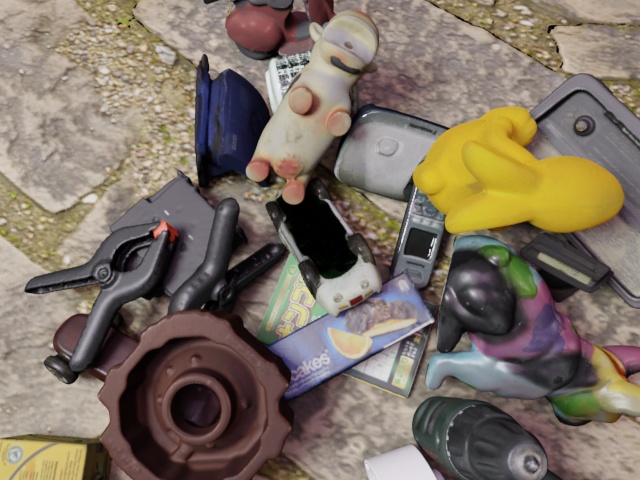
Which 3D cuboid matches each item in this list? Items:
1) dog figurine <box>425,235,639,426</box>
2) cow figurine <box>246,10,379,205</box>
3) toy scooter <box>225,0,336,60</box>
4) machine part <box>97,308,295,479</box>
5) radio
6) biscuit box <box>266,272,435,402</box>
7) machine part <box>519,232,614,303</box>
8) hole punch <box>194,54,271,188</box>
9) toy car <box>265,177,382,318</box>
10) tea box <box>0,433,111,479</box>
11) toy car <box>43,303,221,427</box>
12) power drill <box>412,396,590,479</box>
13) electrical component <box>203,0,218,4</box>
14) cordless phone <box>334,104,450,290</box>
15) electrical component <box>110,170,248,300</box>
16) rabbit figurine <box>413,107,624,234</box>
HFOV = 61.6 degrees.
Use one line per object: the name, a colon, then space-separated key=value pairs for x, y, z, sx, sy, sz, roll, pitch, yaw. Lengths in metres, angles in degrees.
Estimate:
dog figurine: x=0.222 y=0.096 z=0.518 sx=0.219 sy=0.191 sz=0.108 roll=11 pitch=34 yaw=12
cow figurine: x=0.000 y=-0.148 z=0.569 sx=0.085 sy=0.194 sz=0.127 roll=26 pitch=34 yaw=-13
toy scooter: x=-0.035 y=-0.274 z=0.650 sx=0.184 sy=0.135 sz=0.075 roll=11 pitch=76 yaw=7
machine part: x=-0.111 y=0.153 z=0.499 sx=0.179 sy=0.056 sz=0.179 roll=0 pitch=88 yaw=4
radio: x=0.309 y=-0.056 z=0.567 sx=0.131 sy=0.073 sz=0.230 roll=-47 pitch=71 yaw=29
biscuit box: x=0.015 y=0.108 z=0.557 sx=0.203 sy=0.062 sz=0.059 roll=-29 pitch=77 yaw=-1
machine part: x=0.247 y=0.030 z=0.546 sx=0.084 sy=0.138 sz=0.039 roll=26 pitch=83 yaw=25
hole punch: x=-0.101 y=-0.126 z=0.624 sx=0.092 sy=0.115 sz=0.142 roll=3 pitch=74 yaw=-5
toy car: x=-0.001 y=-0.002 z=0.579 sx=0.073 sy=0.056 sz=0.202 roll=-29 pitch=41 yaw=-3
tea box: x=-0.276 y=0.285 z=0.532 sx=0.098 sy=0.068 sz=0.169 roll=4 pitch=73 yaw=4
toy car: x=-0.195 y=0.142 z=0.578 sx=0.202 sy=0.053 sz=0.089 roll=26 pitch=56 yaw=8
power drill: x=0.183 y=0.210 z=0.463 sx=0.207 sy=0.232 sz=0.086 roll=29 pitch=77 yaw=-7
electrical component: x=-0.156 y=-0.364 z=0.726 sx=0.119 sy=0.047 sz=0.075 roll=-22 pitch=74 yaw=-3
cordless phone: x=0.080 y=-0.044 z=0.601 sx=0.146 sy=0.089 sz=0.184 roll=14 pitch=89 yaw=-15
electrical component: x=-0.168 y=0.004 z=0.615 sx=0.115 sy=0.058 sz=0.134 roll=41 pitch=79 yaw=15
rabbit figurine: x=0.183 y=-0.058 z=0.498 sx=0.173 sy=0.162 sz=0.121 roll=29 pitch=116 yaw=46
